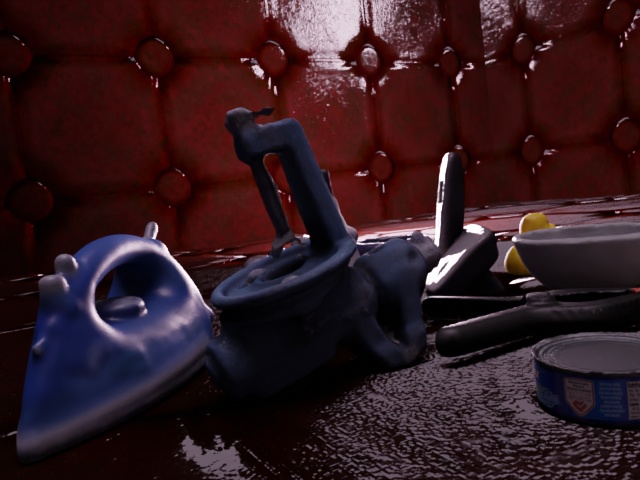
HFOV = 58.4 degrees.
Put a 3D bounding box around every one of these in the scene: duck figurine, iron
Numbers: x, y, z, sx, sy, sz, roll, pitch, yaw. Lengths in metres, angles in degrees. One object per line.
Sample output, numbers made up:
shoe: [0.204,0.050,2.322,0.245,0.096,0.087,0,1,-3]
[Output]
duck figurine: [0.314,0.004,0.843,0.105,0.086,0.077,-10,5,-33]
iron: [-0.176,0.061,0.481,0.118,0.141,0.258,-6,4,7]

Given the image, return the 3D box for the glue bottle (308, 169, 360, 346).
glue bottle: [0.012,0.016,0.567,0.037,0.173,0.077,-11,6,-43]

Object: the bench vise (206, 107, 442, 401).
bench vise: [-0.004,0.002,0.470,0.208,0.220,0.121,-11,6,-43]

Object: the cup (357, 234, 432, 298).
cup: [0.084,0.045,0.599,0.092,0.095,0.117,-9,5,-24]

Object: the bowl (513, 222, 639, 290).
bowl: [0.308,0.025,0.651,0.167,0.075,0.167,-7,4,1]

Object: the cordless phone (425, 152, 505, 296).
cordless phone: [0.173,-0.021,0.733,0.094,0.185,0.147,-7,4,0]

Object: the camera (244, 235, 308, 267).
camera: [-0.027,0.048,0.687,0.143,0.101,0.137,-6,4,3]
